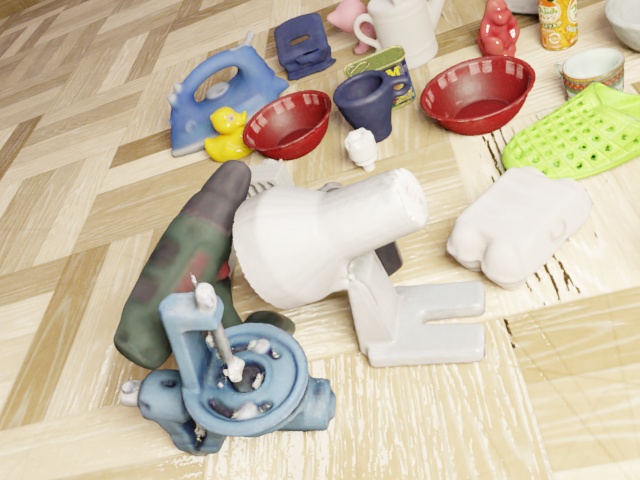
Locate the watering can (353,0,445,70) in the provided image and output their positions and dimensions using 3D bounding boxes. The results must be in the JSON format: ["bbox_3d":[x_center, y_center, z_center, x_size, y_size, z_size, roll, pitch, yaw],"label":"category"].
[{"bbox_3d":[0.141,-0.406,0.989,0.173,0.195,0.100,-33,40,-7],"label":"watering can"}]

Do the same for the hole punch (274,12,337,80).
[{"bbox_3d":[-0.032,-0.388,1.144,0.108,0.091,0.101,-17,41,12],"label":"hole punch"}]

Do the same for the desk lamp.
[{"bbox_3d":[0.045,0.026,0.569,0.202,0.214,0.118,-8,44,21],"label":"desk lamp"}]

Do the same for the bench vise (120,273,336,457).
[{"bbox_3d":[-0.111,0.132,0.536,0.207,0.220,0.121,-23,40,5],"label":"bench vise"}]

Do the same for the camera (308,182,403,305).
[{"bbox_3d":[0.006,0.003,0.702,0.137,0.101,0.142,-37,41,-11],"label":"camera"}]

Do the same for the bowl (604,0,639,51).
[{"bbox_3d":[0.485,-0.307,0.790,0.167,0.075,0.167,-15,42,14],"label":"bowl"}]

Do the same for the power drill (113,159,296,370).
[{"bbox_3d":[-0.109,0.058,0.622,0.075,0.209,0.230,9,52,35],"label":"power drill"}]

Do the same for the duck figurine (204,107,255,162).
[{"bbox_3d":[-0.163,-0.193,1.012,0.104,0.086,0.077,-18,41,11],"label":"duck figurine"}]

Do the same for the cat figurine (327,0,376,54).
[{"bbox_3d":[0.084,-0.425,1.099,0.127,0.118,0.067,-3,46,26],"label":"cat figurine"}]

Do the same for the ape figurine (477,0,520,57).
[{"bbox_3d":[0.287,-0.345,0.925,0.078,0.092,0.076,-36,41,-10],"label":"ape figurine"}]

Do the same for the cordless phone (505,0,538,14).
[{"bbox_3d":[0.350,-0.480,0.960,0.094,0.185,0.147,-41,42,-16],"label":"cordless phone"}]

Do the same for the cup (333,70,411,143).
[{"bbox_3d":[0.089,-0.202,0.878,0.117,0.095,0.091,-13,42,16],"label":"cup"}]

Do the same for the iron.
[{"bbox_3d":[-0.196,-0.273,1.071,0.258,0.142,0.118,-33,40,-6],"label":"iron"}]

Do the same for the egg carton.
[{"bbox_3d":[0.219,-0.016,0.630,0.150,0.070,0.107,-42,42,-17],"label":"egg carton"}]
